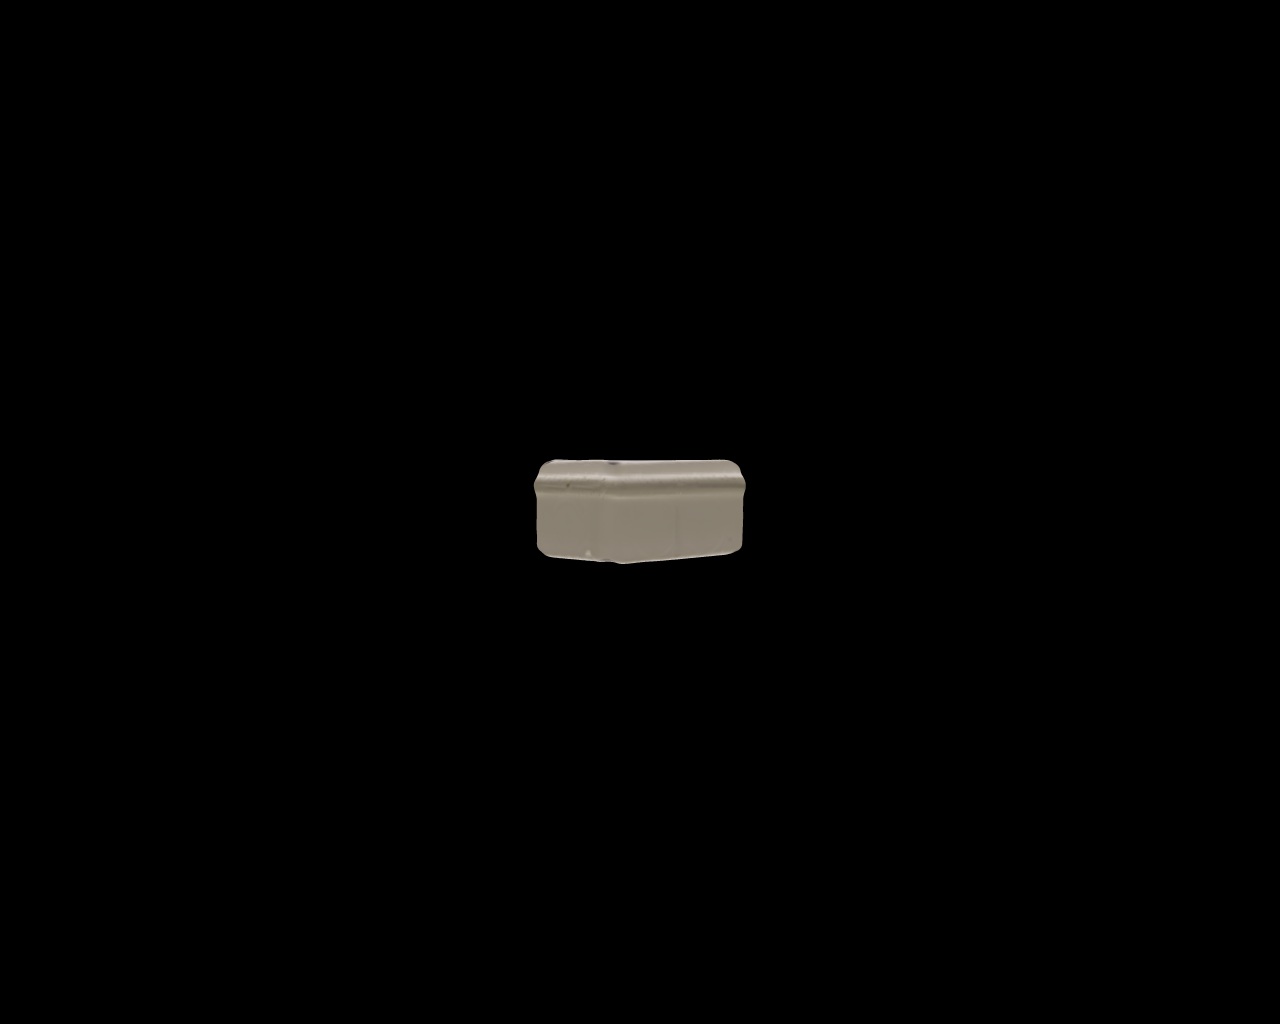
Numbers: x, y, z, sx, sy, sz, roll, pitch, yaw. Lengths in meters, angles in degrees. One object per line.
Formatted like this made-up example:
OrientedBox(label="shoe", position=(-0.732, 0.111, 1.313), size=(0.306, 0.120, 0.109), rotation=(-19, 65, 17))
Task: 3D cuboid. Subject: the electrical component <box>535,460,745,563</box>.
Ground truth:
OrientedBox(label="electrical component", position=(0.001, -0.003, 0.650), size=(0.113, 0.057, 0.078), rotation=(-2, 3, -40))
